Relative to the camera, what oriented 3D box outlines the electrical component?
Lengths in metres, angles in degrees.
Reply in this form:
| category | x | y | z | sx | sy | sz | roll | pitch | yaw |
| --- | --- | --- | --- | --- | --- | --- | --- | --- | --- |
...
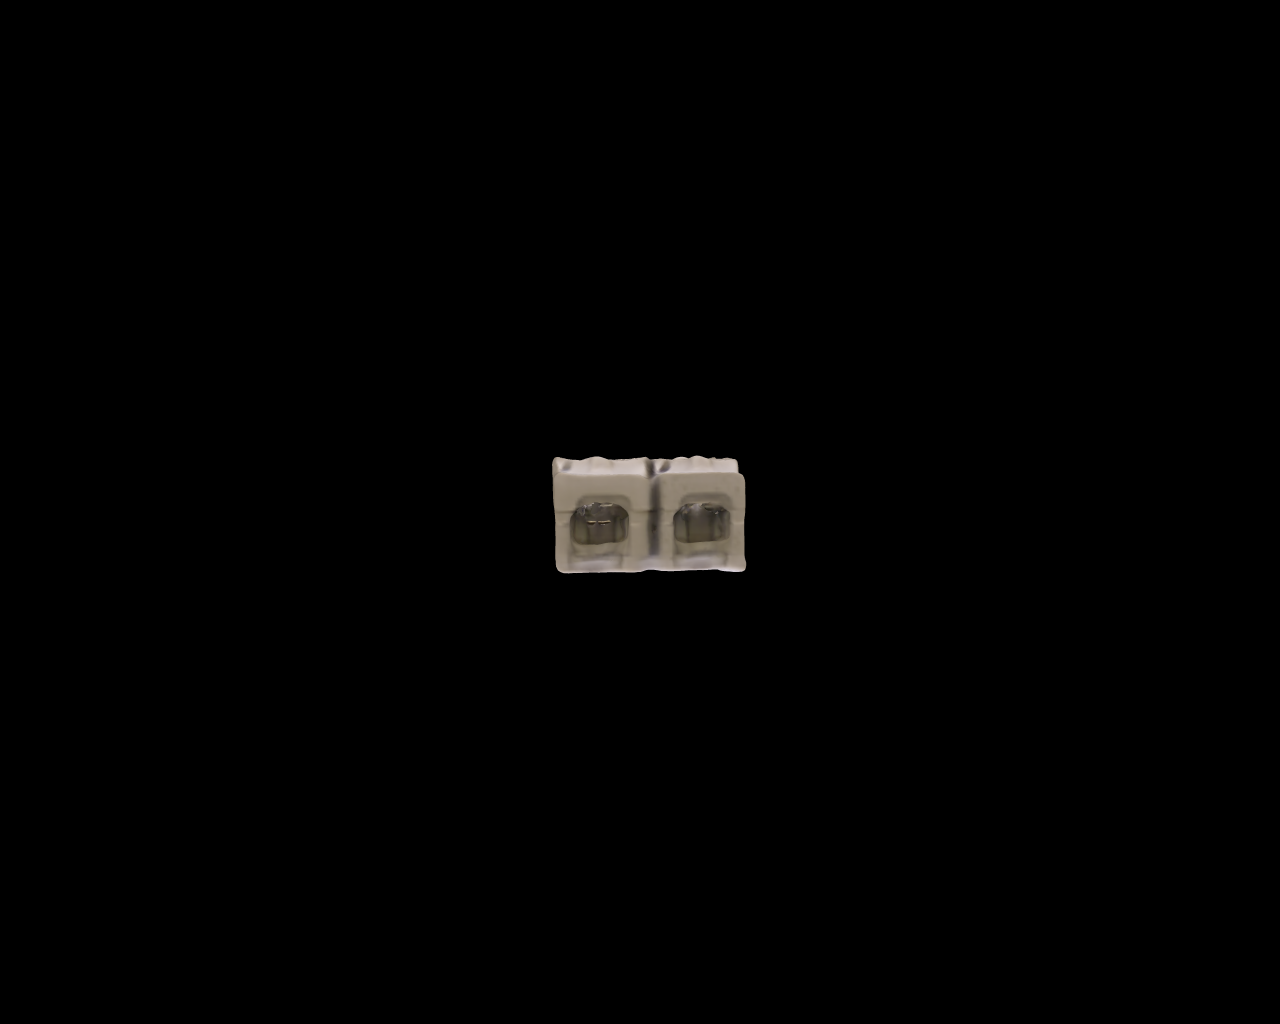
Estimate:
| category | x | y | z | sx | sy | sz | roll | pitch | yaw |
| --- | --- | --- | --- | --- | --- | --- | --- | --- | --- |
| electrical component | 0.001 | -0.003 | 0.650 | 0.105 | 0.060 | 0.186 | 0 | 2 | -4 |
